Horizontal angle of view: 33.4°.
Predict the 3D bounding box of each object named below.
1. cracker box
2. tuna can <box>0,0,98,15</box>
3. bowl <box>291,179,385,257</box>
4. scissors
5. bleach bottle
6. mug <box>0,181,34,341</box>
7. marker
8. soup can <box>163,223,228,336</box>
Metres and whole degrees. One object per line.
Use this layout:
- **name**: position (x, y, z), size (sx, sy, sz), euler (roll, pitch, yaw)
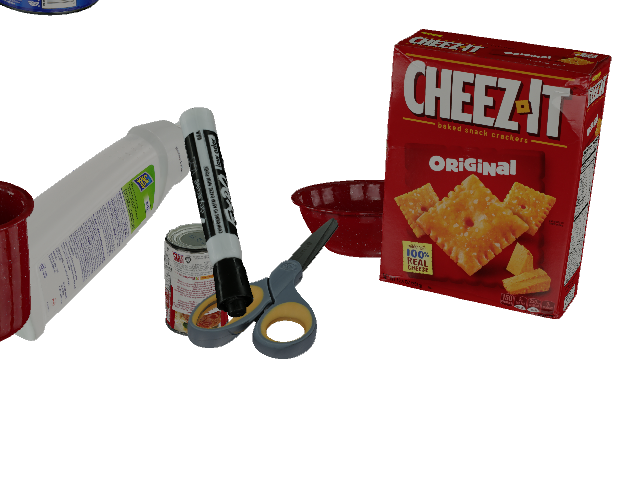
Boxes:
- **cracker box**: position (0.139, -0.054, 0.885), size (0.164, 0.214, 0.072), euler (13, 27, 23)
- **tuna can**: position (-0.205, -0.200, 0.793), size (0.086, 0.034, 0.086), euler (6, 36, -5)
- **bowl**: position (0.051, -0.020, 1.079), size (0.162, 0.055, 0.162), euler (-1, 14, 0)
- **scissors**: position (-0.012, 0.034, 0.780), size (0.096, 0.016, 0.201), euler (22, 34, 31)
- **bleach bottle**: position (-0.196, -0.027, 0.963), size (0.068, 0.102, 0.250), euler (29, 53, 22)
- **mug**: position (-0.234, 0.018, 0.660), size (0.117, 0.081, 0.093), euler (-17, 32, -37)
- **marker**: position (-0.055, -0.016, 0.558), size (0.020, 0.121, 0.020), euler (-12, -27, -6)
- **soup can**: position (-0.131, 0.041, 1.128), size (0.068, 0.102, 0.068), euler (2, 24, -1)
